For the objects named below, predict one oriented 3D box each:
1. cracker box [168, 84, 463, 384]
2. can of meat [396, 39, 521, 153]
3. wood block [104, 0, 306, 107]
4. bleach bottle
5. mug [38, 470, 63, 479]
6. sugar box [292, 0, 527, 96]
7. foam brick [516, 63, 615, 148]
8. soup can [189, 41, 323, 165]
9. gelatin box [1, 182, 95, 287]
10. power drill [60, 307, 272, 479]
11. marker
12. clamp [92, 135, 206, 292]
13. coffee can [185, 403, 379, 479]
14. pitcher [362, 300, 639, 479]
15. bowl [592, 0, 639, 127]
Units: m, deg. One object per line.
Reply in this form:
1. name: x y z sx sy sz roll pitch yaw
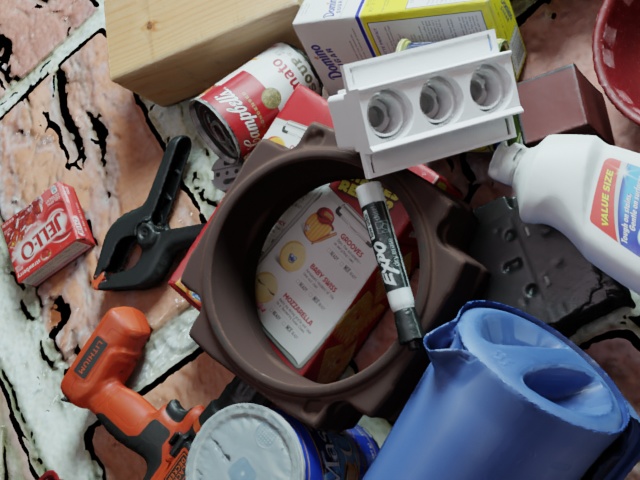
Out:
1. cracker box: -0.006 0.001 0.914 0.164 0.072 0.214 37 97 29
2. can of meat: 0.112 -0.113 0.854 0.084 0.102 0.057 2 53 25
3. wood block: -0.093 -0.209 1.004 0.206 0.090 0.091 -16 72 26
4. bleach bottle: 0.230 -0.001 0.735 0.251 0.068 0.102 26 84 21
5. mug: -0.210 0.258 0.942 0.117 0.081 0.093 -23 50 54
6. sugar box: 0.074 -0.168 0.893 0.176 0.093 0.048 3 53 31
7. foam brick: 0.188 -0.093 0.821 0.053 0.078 0.051 -18 71 27
8. soup can: -0.056 -0.123 0.951 0.102 0.068 0.069 -38 57 -21
9. gelatin box: -0.281 -0.006 1.098 0.089 0.030 0.073 -34 64 19
10. power drill: -0.140 0.144 0.964 0.188 0.057 0.184 41 100 31
11. marker: 0.049 0.018 0.737 0.020 0.020 0.121 -22 74 24
12. clamp: -0.158 -0.017 1.025 0.172 0.039 0.120 -33 62 20
13. coffee can: -0.024 0.185 0.839 0.103 0.140 0.103 -8 75 28
14. pitcher: 0.107 0.177 0.761 0.149 0.144 0.243 40 115 22
15. bowl: 0.288 -0.145 0.788 0.162 0.055 0.162 -7 75 28
